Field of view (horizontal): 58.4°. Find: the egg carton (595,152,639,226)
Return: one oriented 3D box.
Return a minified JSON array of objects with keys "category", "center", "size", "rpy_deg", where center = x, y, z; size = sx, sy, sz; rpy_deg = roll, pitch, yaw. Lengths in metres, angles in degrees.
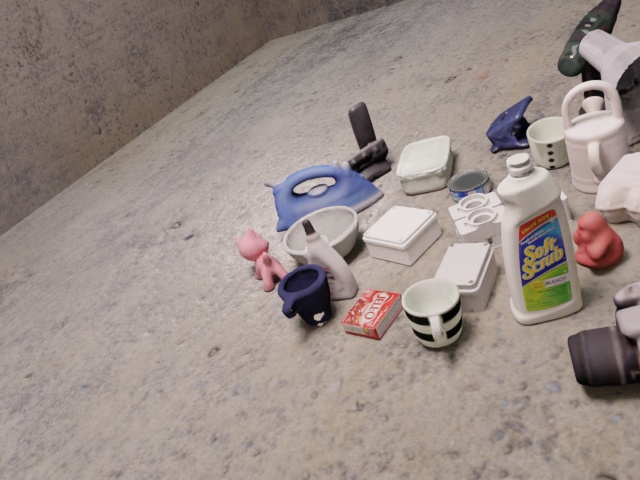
[{"category":"egg carton","center":[0.524,-0.086,0.935],"size":[0.150,0.069,0.107],"rpy_deg":[-41,32,-27]}]

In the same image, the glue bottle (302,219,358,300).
[{"category":"glue bottle","center":[0.005,0.034,1.032],"size":[0.078,0.173,0.037],"rpy_deg":[-9,33,27]}]

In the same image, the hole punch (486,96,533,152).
[{"category":"hole punch","center":[0.424,-0.260,1.278],"size":[0.100,0.091,0.109],"rpy_deg":[0,38,38]}]

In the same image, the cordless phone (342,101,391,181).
[{"category":"cordless phone","center":[0.084,-0.232,1.399],"size":[0.148,0.185,0.093],"rpy_deg":[-35,30,-18]}]

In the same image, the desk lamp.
[{"category":"desk lamp","center":[0.563,-0.284,1.081],"size":[0.118,0.214,0.203],"rpy_deg":[-24,29,2]}]

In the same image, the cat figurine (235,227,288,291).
[{"category":"cat figurine","center":[-0.127,0.030,1.201],"size":[0.067,0.118,0.127],"rpy_deg":[-32,29,-13]}]

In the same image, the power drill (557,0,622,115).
[{"category":"power drill","center":[0.593,-0.384,1.229],"size":[0.230,0.209,0.075],"rpy_deg":[-42,33,-27]}]

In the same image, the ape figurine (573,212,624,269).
[{"category":"ape figurine","center":[0.412,-0.003,0.861],"size":[0.076,0.092,0.078],"rpy_deg":[-8,33,29]}]

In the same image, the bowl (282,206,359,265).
[{"category":"bowl","center":[0.011,0.004,1.181],"size":[0.167,0.075,0.167],"rpy_deg":[-19,29,11]}]

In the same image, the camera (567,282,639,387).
[{"category":"camera","center":[0.369,0.117,0.686],"size":[0.136,0.101,0.143],"rpy_deg":[-13,31,22]}]

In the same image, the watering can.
[{"category":"watering can","center":[0.482,-0.192,1.012],"size":[0.100,0.194,0.173],"rpy_deg":[-19,29,11]}]

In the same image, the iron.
[{"category":"iron","center":[0.003,-0.115,1.314],"size":[0.258,0.142,0.118],"rpy_deg":[-21,29,8]}]

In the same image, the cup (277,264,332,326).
[{"category":"cup","center":[-0.022,0.113,1.005],"size":[0.091,0.095,0.118],"rpy_deg":[-6,34,31]}]
